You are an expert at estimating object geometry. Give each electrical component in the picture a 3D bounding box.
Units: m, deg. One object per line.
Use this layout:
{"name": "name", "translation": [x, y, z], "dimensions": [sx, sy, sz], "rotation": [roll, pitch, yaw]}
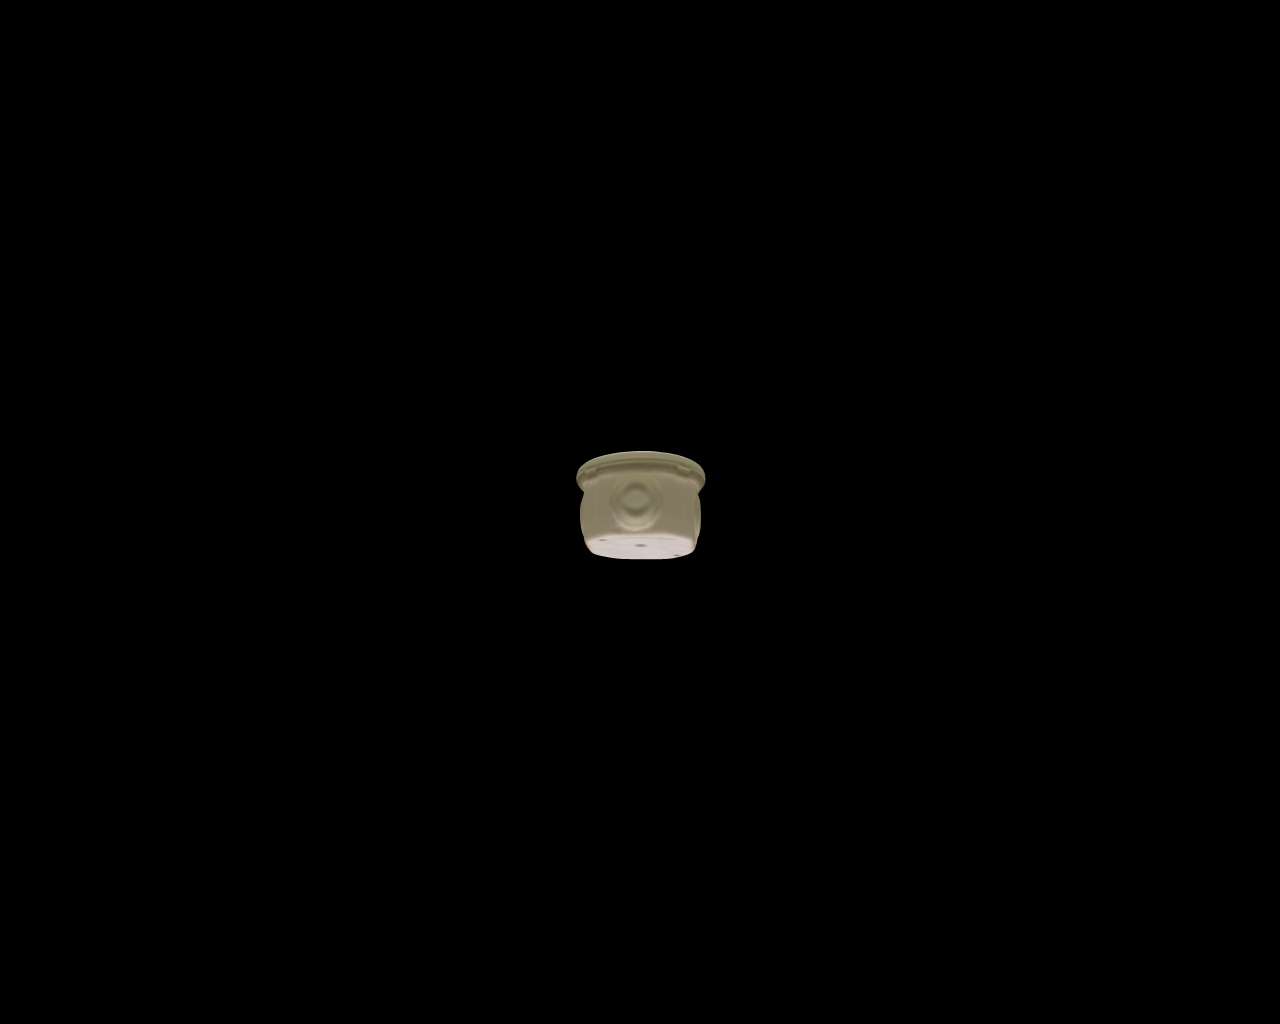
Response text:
{"name": "electrical component", "translation": [0.001, -0.003, 0.650], "dimensions": [0.080, 0.051, 0.080], "rotation": [0, -15, 0]}
